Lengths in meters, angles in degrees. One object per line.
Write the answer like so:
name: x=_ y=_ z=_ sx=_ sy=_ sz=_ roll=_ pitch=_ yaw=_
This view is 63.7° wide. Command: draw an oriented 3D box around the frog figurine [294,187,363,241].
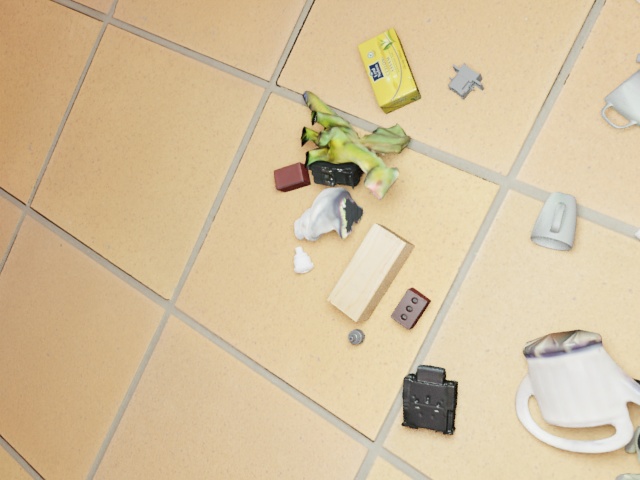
frog figurine: x=0.004 y=-0.062 z=1.226 sx=0.159 sy=0.120 sz=0.140 roll=-1 pitch=52 yaw=31

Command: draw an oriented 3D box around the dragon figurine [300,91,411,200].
dragon figurine: x=0.085 y=-0.241 z=1.191 sx=0.243 sy=0.119 sz=0.420 roll=5 pitch=43 yaw=-10

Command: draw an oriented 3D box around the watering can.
watering can: x=0.518 y=0.276 z=0.956 sx=0.344 sy=0.104 sz=0.226 roll=-23 pitch=76 yaw=42
